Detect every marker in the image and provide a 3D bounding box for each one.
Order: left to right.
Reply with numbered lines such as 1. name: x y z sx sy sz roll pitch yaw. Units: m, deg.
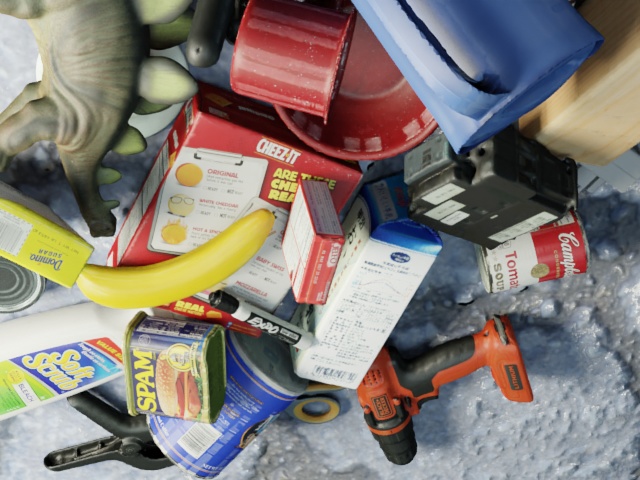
1. marker: -0.056 0.076 1.017 0.121 0.020 0.020 29 118 -33

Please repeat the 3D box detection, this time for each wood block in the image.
1. wood block: 0.249 -0.144 0.877 0.090 0.091 0.206 8 161 -14

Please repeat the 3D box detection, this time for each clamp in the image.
1. clamp: -0.213 0.212 1.174 0.171 0.039 0.120 3 133 -17
2. clamp: -0.063 -0.231 0.799 0.036 0.164 0.210 11 114 2

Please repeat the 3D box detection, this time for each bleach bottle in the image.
1. bleach bottle: -0.247 0.104 1.073 0.251 0.068 0.102 -20 125 3

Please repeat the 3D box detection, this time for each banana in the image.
1. banana: -0.131 0.024 0.951 0.198 0.037 0.069 -13 128 0

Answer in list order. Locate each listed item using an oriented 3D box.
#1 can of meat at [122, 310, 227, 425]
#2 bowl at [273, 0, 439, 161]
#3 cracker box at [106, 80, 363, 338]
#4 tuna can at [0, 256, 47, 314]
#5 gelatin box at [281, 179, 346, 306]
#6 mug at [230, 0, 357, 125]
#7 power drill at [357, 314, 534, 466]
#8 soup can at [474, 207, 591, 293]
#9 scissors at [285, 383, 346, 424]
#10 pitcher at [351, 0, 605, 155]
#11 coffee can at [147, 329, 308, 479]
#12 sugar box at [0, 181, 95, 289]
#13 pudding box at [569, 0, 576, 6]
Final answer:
1. can of meat: -0.137 0.123 1.019 0.084 0.057 0.102 7 117 13
2. bowl: 0.037 -0.151 0.915 0.162 0.055 0.162 2 122 2
3. cracker box: -0.085 -0.023 0.994 0.164 0.072 0.214 19 121 -23
4. tuna can: -0.304 0.030 1.023 0.086 0.034 0.086 -4 127 -5
5. gelatin box: -0.006 0.001 0.924 0.030 0.089 0.073 5 125 -17
6. mug: -0.018 -0.157 0.835 0.081 0.093 0.117 15 95 2
7. power drill: 0.136 0.167 1.182 0.187 0.057 0.184 -18 128 5
8. soup can: 0.211 0.011 1.068 0.102 0.068 0.068 -13 128 2
9. scissors: -0.061 0.181 1.188 0.202 0.016 0.096 -12 128 1
10. pitcher: 0.080 -0.191 0.781 0.145 0.149 0.243 -36 84 -9
11. coffee can: -0.096 0.164 1.104 0.102 0.103 0.140 35 108 -30
12. sugar box: -0.261 -0.015 0.909 0.093 0.176 0.048 31 85 -28
13. pudding box: 0.147 -0.180 0.890 0.039 0.114 0.090 -28 141 -40
